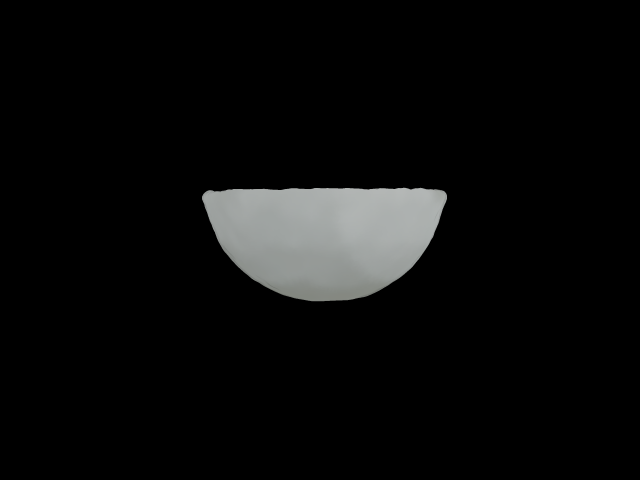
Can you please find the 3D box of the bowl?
[{"bbox_3d":[0.004,0.001,0.400,0.167,0.075,0.167,0,4,0],"label":"bowl"}]
